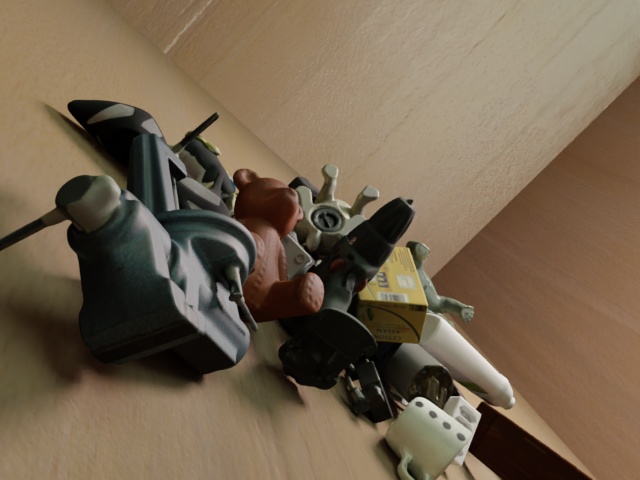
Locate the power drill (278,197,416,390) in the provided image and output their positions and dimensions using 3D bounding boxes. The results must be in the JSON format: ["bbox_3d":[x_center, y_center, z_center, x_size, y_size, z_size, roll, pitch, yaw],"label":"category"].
[{"bbox_3d":[0.028,0.060,0.637,0.086,0.232,0.207,38,25,-16],"label":"power drill"}]

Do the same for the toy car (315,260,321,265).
[{"bbox_3d":[0.037,0.086,1.037,0.074,0.056,0.201,-6,-27,35],"label":"toy car"}]

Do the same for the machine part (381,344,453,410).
[{"bbox_3d":[0.136,0.197,0.846,0.079,0.079,0.243,41,-2,-21],"label":"machine part"}]

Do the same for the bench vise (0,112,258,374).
[{"bbox_3d":[-0.128,-0.007,0.422,0.223,0.129,0.241,47,20,-49],"label":"bench vise"}]

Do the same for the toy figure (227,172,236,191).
[{"bbox_3d":[-0.183,-0.098,0.962,0.155,0.058,0.064,-124,-155,-64],"label":"toy figure"}]

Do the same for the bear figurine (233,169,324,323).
[{"bbox_3d":[-0.056,-0.007,0.607,0.120,0.132,0.196,38,49,-23],"label":"bear figurine"}]

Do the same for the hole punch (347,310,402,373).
[{"bbox_3d":[0.070,0.131,0.845,0.092,0.115,0.142,32,11,-23],"label":"hole punch"}]

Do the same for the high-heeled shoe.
[{"bbox_3d":[-0.228,-0.082,0.689,0.249,0.086,0.145,25,43,-13],"label":"high-heeled shoe"}]

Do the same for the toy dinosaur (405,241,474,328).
[{"bbox_3d":[0.203,0.107,1.208,0.404,0.131,0.192,59,-23,-13],"label":"toy dinosaur"}]

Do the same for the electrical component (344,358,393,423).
[{"bbox_3d":[0.059,0.193,0.702,0.102,0.045,0.078,-109,180,-69],"label":"electrical component"}]

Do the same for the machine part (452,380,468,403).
[{"bbox_3d":[0.205,0.263,1.040,0.179,0.056,0.179,44,8,-8],"label":"machine part"}]

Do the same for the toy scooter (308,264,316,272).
[{"bbox_3d":[-0.045,0.050,0.809,0.135,0.075,0.183,48,4,28],"label":"toy scooter"}]

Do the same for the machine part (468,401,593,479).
[{"bbox_3d":[0.338,0.367,0.905,0.201,0.087,0.201,34,-4,24],"label":"machine part"}]

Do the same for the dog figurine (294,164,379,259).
[{"bbox_3d":[0.002,-0.002,0.884,0.121,0.172,0.190,38,-39,14],"label":"dog figurine"}]

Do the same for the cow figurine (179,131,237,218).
[{"bbox_3d":[-0.162,-0.078,0.795,0.167,0.098,0.068,45,1,6],"label":"cow figurine"}]

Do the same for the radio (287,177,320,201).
[{"bbox_3d":[-0.012,-0.037,1.238,0.229,0.131,0.073,37,9,-46],"label":"radio"}]

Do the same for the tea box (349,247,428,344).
[{"bbox_3d":[0.092,0.073,0.785,0.098,0.068,0.170,6,25,-2],"label":"tea box"}]
